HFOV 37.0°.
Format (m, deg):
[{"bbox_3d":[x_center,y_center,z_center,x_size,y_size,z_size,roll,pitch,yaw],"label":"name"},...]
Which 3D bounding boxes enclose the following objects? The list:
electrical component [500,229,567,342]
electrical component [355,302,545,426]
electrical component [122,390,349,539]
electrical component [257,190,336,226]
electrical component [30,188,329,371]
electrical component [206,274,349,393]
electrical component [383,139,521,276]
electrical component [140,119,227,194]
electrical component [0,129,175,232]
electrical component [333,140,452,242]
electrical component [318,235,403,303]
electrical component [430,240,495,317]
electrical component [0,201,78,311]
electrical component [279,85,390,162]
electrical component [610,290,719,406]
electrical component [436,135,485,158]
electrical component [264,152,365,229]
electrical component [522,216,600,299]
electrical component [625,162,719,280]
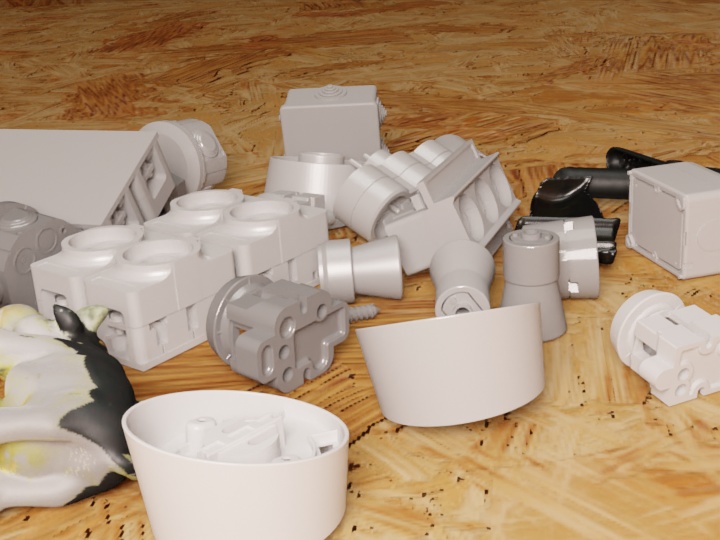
[{"bbox_3d":[0.107,0.007,0.670,0.044,0.065,0.044,-3,20,1],"label":"electrical component"},{"bbox_3d":[0.050,0.043,0.575,0.099,0.064,0.099,-11,11,2],"label":"electrical component"},{"bbox_3d":[-0.054,0.087,0.486,0.099,0.064,0.099,-3,20,1],"label":"electrical component"},{"bbox_3d":[-0.062,-0.040,0.856,0.066,0.048,0.055,8,16,30],"label":"electrical component"},{"bbox_3d":[-0.118,-0.004,0.746,0.105,0.060,0.186,12,26,36],"label":"electrical component"},{"bbox_3d":[-0.053,0.035,0.638,0.057,0.058,0.078,16,28,37],"label":"electrical component"},{"bbox_3d":[0.069,-0.041,0.798,0.063,0.078,0.121,-21,11,28],"label":"electrical component"},{"bbox_3d":[-0.166,-0.099,0.985,0.080,0.080,0.051,8,18,28],"label":"electrical component"},{"bbox_3d":[-0.253,-0.054,0.849,0.186,0.060,0.105,3,47,19],"label":"electrical component"},{"bbox_3d":[0.024,-0.075,0.889,0.074,0.052,0.138,36,38,24],"label":"electrical component"},{"bbox_3d":[0.000,0.000,0.738,0.055,0.045,0.045,-4,20,-1],"label":"electrical component"},{"bbox_3d":[0.067,0.013,0.698,0.044,0.044,0.065,-2,25,6],"label":"electrical component"},{"bbox_3d":[-0.234,-0.005,0.744,0.051,0.080,0.080,14,27,30],"label":"electrical component"},{"bbox_3d":[-0.024,-0.123,0.997,0.100,0.099,0.048,-2,33,5],"label":"electrical component"},{"bbox_3d":[0.173,0.041,0.597,0.066,0.048,0.055,-13,30,-22],"label":"electrical component"},{"bbox_3d":[0.073,-0.091,0.972,0.079,0.043,0.077,-8,21,-10],"label":"electrical component"},{"bbox_3d":[-0.036,-0.070,0.939,0.099,0.064,0.099,4,9,-1],"label":"electrical component"},{"bbox_3d":[0.134,-0.007,0.721,0.047,0.055,0.055,-4,20,9],"label":"electrical component"},{"bbox_3d":[0.236,-0.040,0.777,0.061,0.061,0.096,-9,21,-13],"label":"electrical component"}]
